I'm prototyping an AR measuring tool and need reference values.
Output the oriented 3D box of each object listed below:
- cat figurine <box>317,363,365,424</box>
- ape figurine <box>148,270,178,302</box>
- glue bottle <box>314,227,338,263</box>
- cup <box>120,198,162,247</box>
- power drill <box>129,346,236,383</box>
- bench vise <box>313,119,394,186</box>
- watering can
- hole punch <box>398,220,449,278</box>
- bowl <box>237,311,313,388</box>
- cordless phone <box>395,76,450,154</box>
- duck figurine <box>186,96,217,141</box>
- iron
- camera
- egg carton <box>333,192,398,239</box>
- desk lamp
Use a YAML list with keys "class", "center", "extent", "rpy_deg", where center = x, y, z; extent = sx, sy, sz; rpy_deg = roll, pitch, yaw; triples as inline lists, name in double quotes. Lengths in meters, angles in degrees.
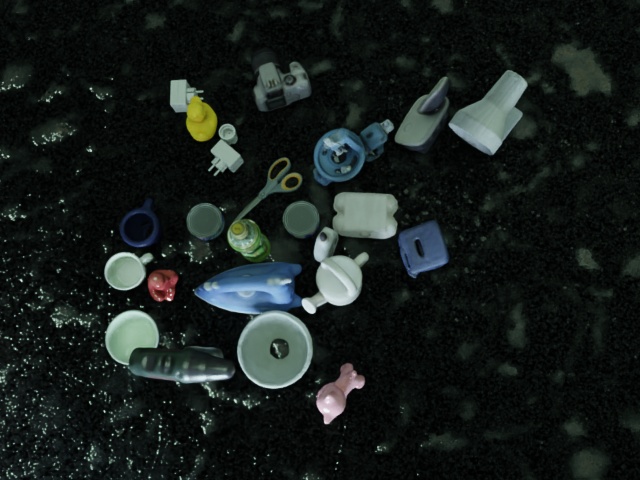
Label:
- class: "cat figurine"
  center: [0.039, 0.330, 1.236]
  extent: [0.067, 0.118, 0.128]
  rpy_deg: [40, 84, 10]
- class: "ape figurine"
  center: [-0.366, 0.098, 1.317]
  extent: [0.078, 0.092, 0.076]
  rpy_deg: [-40, 79, -5]
- class: "glue bottle"
  center: [0.012, 0.005, 1.273]
  extent: [0.037, 0.173, 0.078]
  rpy_deg: [22, 81, 8]
- class: "cup"
  center: [-0.405, -0.034, 1.344]
  extent: [0.091, 0.095, 0.118]
  rpy_deg: [14, 80, 6]
- class: "power drill"
  center: [-0.274, 0.265, 1.220]
  extent: [0.229, 0.208, 0.076]
  rpy_deg: [3, 79, 4]
- class: "bench vise"
  center: [0.066, -0.225, 1.292]
  extent: [0.121, 0.220, 0.207]
  rpy_deg: [39, 83, 10]
- class: "watering can"
  center: [0.038, 0.091, 1.244]
  extent: [0.101, 0.194, 0.173]
  rpy_deg: [25, 81, 8]
- class: "hole punch"
  center: [0.233, 0.021, 1.300]
  extent: [0.101, 0.091, 0.108]
  rpy_deg: [-17, 78, 0]
- class: "bowl"
  center: [-0.096, 0.245, 1.282]
  extent: [0.167, 0.075, 0.167]
  rpy_deg: [-1, 79, 3]
- class: "cordless phone"
  center: [0.241, -0.290, 1.312]
  extent: [0.094, 0.185, 0.148]
  rpy_deg: [27, 82, 8]
- class: "duck figurine"
  center: [-0.295, -0.299, 1.395]
  extent: [0.077, 0.086, 0.104]
  rpy_deg: [-8, 78, 2]
- class: "iron"
  center: [-0.170, 0.105, 1.280]
  extent: [0.258, 0.141, 0.119]
  rpy_deg: [-4, 79, 2]
- class: "camera"
  center: [-0.107, -0.406, 1.398]
  extent: [0.143, 0.101, 0.137]
  rpy_deg: [-19, 78, -1]
- class: "egg carton"
  center: [0.105, -0.057, 1.333]
  extent: [0.150, 0.069, 0.107]
  rpy_deg: [2, 79, 4]
- class: "desk lamp"
  center: [0.381, -0.277, 1.288]
  extent: [0.118, 0.213, 0.203]
  rpy_deg: [37, 83, 10]
